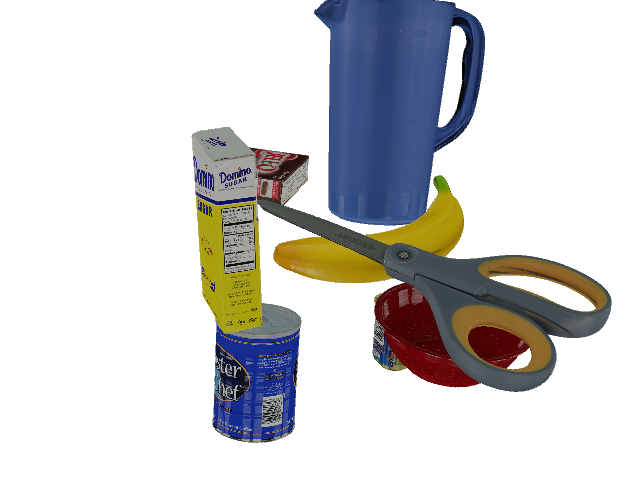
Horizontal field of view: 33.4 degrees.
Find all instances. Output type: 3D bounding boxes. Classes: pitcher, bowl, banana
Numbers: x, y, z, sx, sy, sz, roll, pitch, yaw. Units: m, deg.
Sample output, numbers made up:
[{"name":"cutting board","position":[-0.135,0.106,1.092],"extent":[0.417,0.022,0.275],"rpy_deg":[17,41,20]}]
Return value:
[{"name":"pitcher","position":[0.080,-0.143,1.150],"extent":[0.149,0.243,0.144],"rpy_deg":[10,14,29]},{"name":"bowl","position":[0.132,0.100,1.079],"extent":[0.162,0.055,0.162],"rpy_deg":[5,26,-3]},{"name":"banana","position":[0.054,0.001,0.846],"extent":[0.197,0.037,0.070],"rpy_deg":[-22,45,-39]}]

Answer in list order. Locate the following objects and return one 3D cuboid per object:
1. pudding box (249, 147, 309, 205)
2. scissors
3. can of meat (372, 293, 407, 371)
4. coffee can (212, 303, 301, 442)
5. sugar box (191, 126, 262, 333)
[{"name":"pudding box","position":[-0.071,-0.077,1.275],"extent":[0.090,0.039,0.113],"rpy_deg":[8,24,13]},{"name":"scissors","position":[0.044,0.025,0.548],"extent":[0.202,0.016,0.096],"rpy_deg":[11,42,16]},{"name":"can of meat","position":[0.115,0.109,1.341],"extent":[0.101,0.084,0.058],"rpy_deg":[-11,30,-27]},{"name":"coffee can","position":[-0.078,0.158,1.294],"extent":[0.103,0.140,0.103],"rpy_deg":[3,17,-1]},{"name":"sugar box","position":[-0.089,-0.010,1.015],"extent":[0.048,0.176,0.093],"rpy_deg":[-11,25,-17]}]
